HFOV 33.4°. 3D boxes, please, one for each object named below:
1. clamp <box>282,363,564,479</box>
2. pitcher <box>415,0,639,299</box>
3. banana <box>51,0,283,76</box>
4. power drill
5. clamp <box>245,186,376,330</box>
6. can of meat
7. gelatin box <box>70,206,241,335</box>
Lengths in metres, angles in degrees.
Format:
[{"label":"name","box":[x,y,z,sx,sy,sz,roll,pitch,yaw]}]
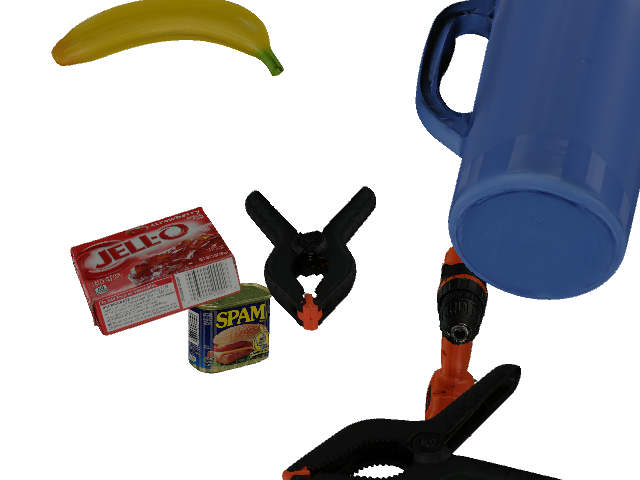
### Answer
[{"label":"clamp","box":[0.076,0.146,0.738,0.210,0.036,0.164,-6,28,-5]},{"label":"pitcher","box":[0.151,-0.083,0.720,0.149,0.242,0.145,-24,-59,40]},{"label":"banana","box":[-0.130,-0.180,0.922,0.197,0.069,0.037,1,-33,-2]},{"label":"power drill","box":[0.148,0.116,1.149,0.057,0.188,0.184,8,25,8]},{"label":"clamp","box":[-0.019,0.007,0.940,0.120,0.039,0.171,-1,39,12]},{"label":"can of meat","box":[-0.107,0.102,1.251,0.101,0.084,0.058,-9,19,-37]},{"label":"gelatin box","box":[-0.102,0.017,0.651,0.089,0.030,0.073,-18,30,-14]}]
